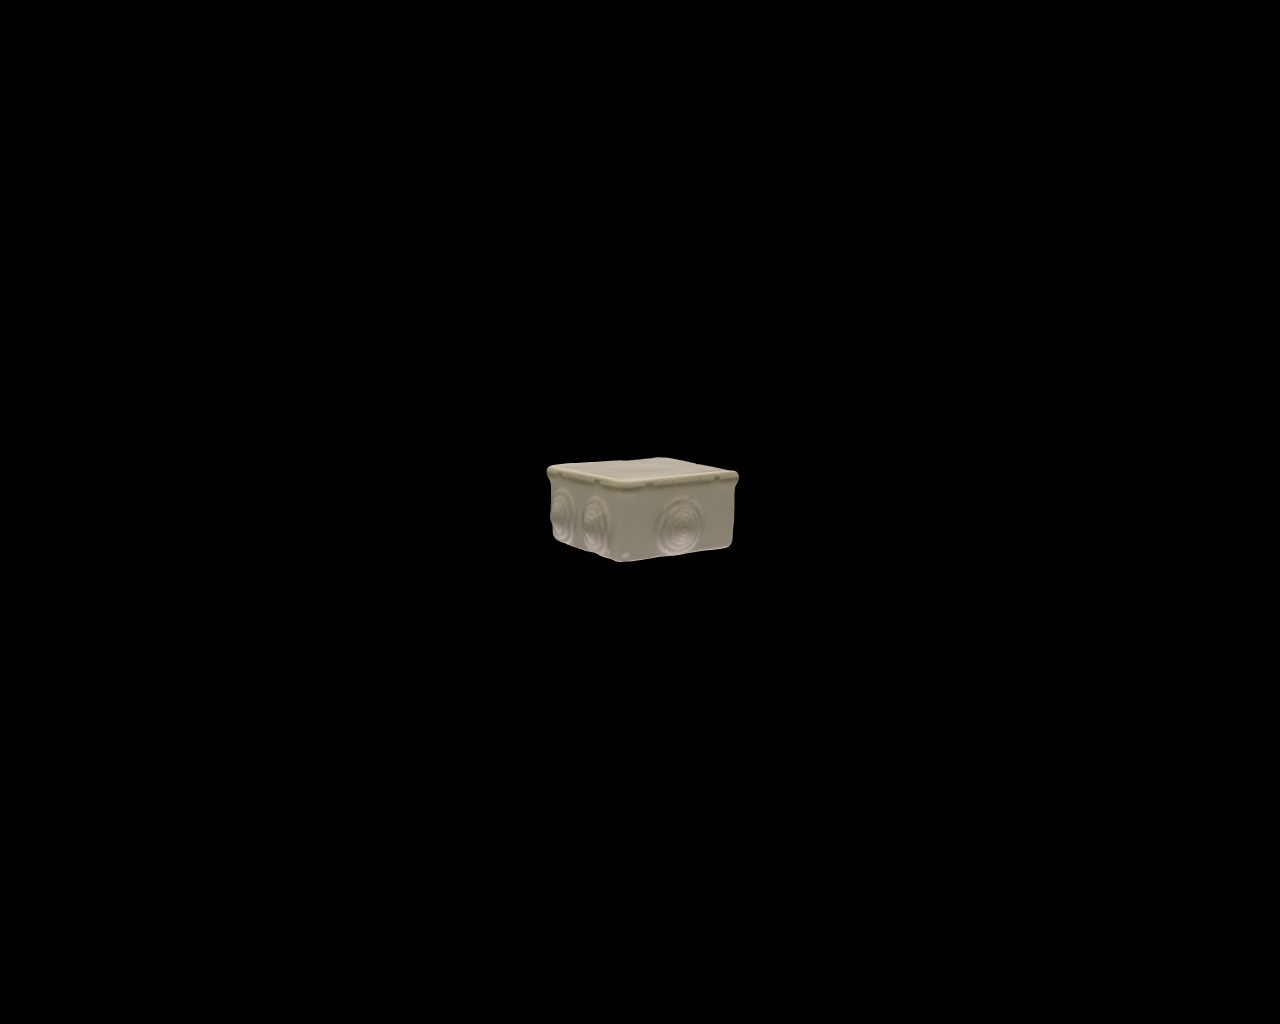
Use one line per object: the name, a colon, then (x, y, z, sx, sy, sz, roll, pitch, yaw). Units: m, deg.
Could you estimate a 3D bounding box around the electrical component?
electrical component: (0.001, -0.003, 0.650, 0.100, 0.048, 0.100, -6, 11, -31)
